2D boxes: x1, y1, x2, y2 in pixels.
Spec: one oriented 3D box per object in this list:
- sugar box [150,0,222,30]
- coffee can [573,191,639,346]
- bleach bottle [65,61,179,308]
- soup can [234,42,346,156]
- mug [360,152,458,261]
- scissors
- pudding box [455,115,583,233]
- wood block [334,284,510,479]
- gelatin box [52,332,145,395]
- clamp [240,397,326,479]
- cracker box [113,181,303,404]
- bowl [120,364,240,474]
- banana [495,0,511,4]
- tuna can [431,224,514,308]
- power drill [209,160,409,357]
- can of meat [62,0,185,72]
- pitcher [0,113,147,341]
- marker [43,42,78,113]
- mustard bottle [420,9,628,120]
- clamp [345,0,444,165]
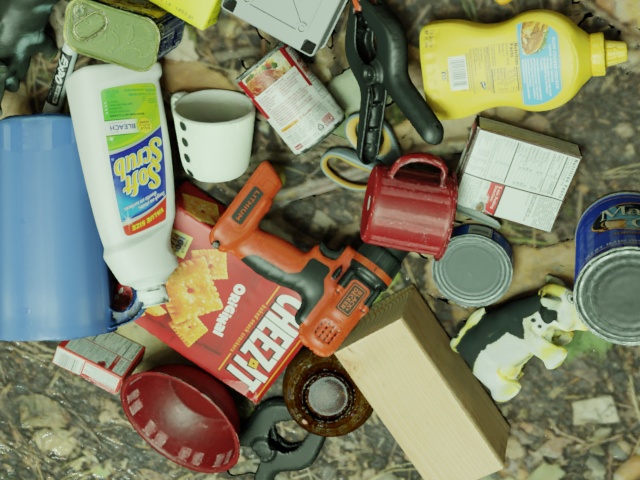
[{"bbox_3d":[-0.114,-0.308,1.054,0.093,0.048,0.176,29,119,1],"label":"sugar box"},{"bbox_3d":[0.300,0.025,1.041,0.103,0.140,0.103,6,115,12],"label":"coffee can"},{"bbox_3d":[-0.191,-0.056,1.110,0.068,0.102,0.251,-15,87,54],"label":"bleach bottle"},{"bbox_3d":[-0.029,-0.145,1.093,0.069,0.068,0.102,-34,102,25],"label":"soup can"},{"bbox_3d":[0.090,-0.039,1.064,0.081,0.093,0.117,10,134,-5],"label":"mug"},{"bbox_3d":[0.100,-0.076,1.119,0.202,0.016,0.096,13,116,9],"label":"scissors"},{"bbox_3d":[0.197,-0.066,1.080,0.113,0.039,0.090,16,116,-3],"label":"pudding box"},{"bbox_3d":[0.116,0.167,1.183,0.091,0.090,0.206,-30,103,24],"label":"wood block"},{"bbox_3d":[-0.264,0.139,1.281,0.089,0.073,0.030,27,119,1],"label":"gelatin box"},{"bbox_3d":[-0.063,0.260,1.299,0.210,0.036,0.164,-26,97,22],"label":"clamp"},{"bbox_3d":[-0.111,0.062,1.206,0.213,0.072,0.164,35,118,-3],"label":"cracker box"},{"bbox_3d":[-0.152,0.198,1.251,0.162,0.055,0.162,18,134,19],"label":"bowl"},{"bbox_3d":[0.108,-0.297,1.000,0.197,0.037,0.070,29,102,-5],"label":"banana"},{"bbox_3d":[0.163,0.027,1.138,0.086,0.033,0.086,6,115,12],"label":"tuna can"},{"bbox_3d":[-0.007,0.001,1.123,0.187,0.057,0.184,38,82,-3],"label":"power drill"},{"bbox_3d":[-0.198,-0.219,1.095,0.102,0.083,0.057,18,117,6],"label":"can of meat"},{"bbox_3d":[-0.281,-0.012,1.157,0.145,0.148,0.243,0,93,53],"label":"pitcher"},{"bbox_3d":[-0.278,-0.189,1.166,0.020,0.020,0.121,27,118,2],"label":"marker"},{"bbox_3d":[0.196,-0.171,1.026,0.192,0.058,0.096,-3,108,16],"label":"mustard bottle"},{"bbox_3d":[0.068,-0.160,1.046,0.120,0.039,0.171,0,104,47],"label":"clamp"}]
